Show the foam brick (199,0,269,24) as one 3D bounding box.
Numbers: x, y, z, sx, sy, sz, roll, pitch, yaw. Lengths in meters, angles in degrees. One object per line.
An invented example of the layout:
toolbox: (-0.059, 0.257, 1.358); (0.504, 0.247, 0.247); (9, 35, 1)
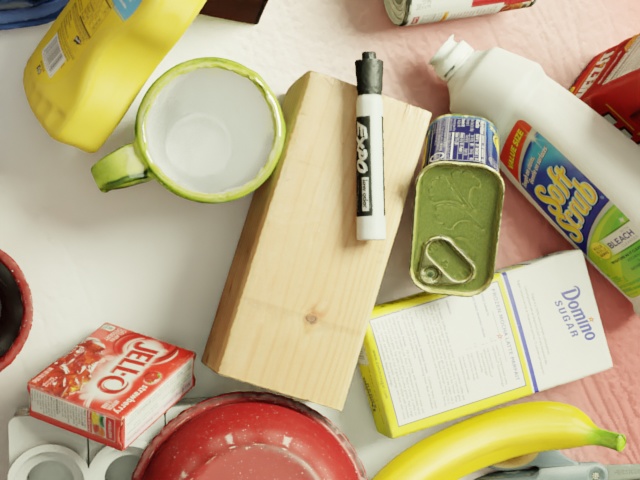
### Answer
foam brick: (-0.060, -0.186, 0.733); (0.051, 0.078, 0.053); (8, 86, -9)

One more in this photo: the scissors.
scissors: (0.194, 0.160, 0.803); (0.201, 0.016, 0.096); (-15, 91, -11)

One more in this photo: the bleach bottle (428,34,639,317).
bleach bottle: (0.179, -0.053, 0.774); (0.251, 0.103, 0.068); (41, 64, 1)

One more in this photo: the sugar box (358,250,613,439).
sugar box: (0.116, 0.073, 0.776); (0.176, 0.048, 0.093); (-15, 91, -14)

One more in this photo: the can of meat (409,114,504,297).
can of meat: (0.095, -0.026, 0.735); (0.057, 0.084, 0.102); (5, 121, 7)

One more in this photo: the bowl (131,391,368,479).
bowl: (-0.042, 0.173, 0.661); (0.162, 0.055, 0.162); (1, 78, -6)

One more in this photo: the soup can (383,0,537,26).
soup can: (0.100, -0.194, 0.768); (0.102, 0.068, 0.068); (-11, 91, -10)

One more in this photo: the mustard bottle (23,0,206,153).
mustard bottle: (-0.115, -0.153, 0.674); (0.058, 0.096, 0.192); (22, 120, -38)

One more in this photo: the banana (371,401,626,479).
banana: (0.108, 0.150, 0.745); (0.197, 0.070, 0.037); (-17, 102, -9)

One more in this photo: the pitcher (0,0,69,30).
pitcher: (-0.271, -0.219, 0.676); (0.242, 0.145, 0.149); (-10, 78, -7)

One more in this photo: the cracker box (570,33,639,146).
cracker box: (0.281, -0.077, 0.723); (0.164, 0.214, 0.072); (42, 77, -7)

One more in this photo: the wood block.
wood block: (-0.005, 0.001, 0.732); (0.090, 0.090, 0.206); (18, 85, -11)

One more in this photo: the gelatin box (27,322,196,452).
gelatin box: (-0.133, 0.093, 0.695); (0.073, 0.089, 0.030); (16, 119, 21)

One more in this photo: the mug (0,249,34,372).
mug: (-0.231, 0.057, 0.691); (0.093, 0.081, 0.117); (2, 88, -11)

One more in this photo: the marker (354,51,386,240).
marker: (0.032, -0.060, 0.684); (0.020, 0.020, 0.121); (0, 89, -11)
